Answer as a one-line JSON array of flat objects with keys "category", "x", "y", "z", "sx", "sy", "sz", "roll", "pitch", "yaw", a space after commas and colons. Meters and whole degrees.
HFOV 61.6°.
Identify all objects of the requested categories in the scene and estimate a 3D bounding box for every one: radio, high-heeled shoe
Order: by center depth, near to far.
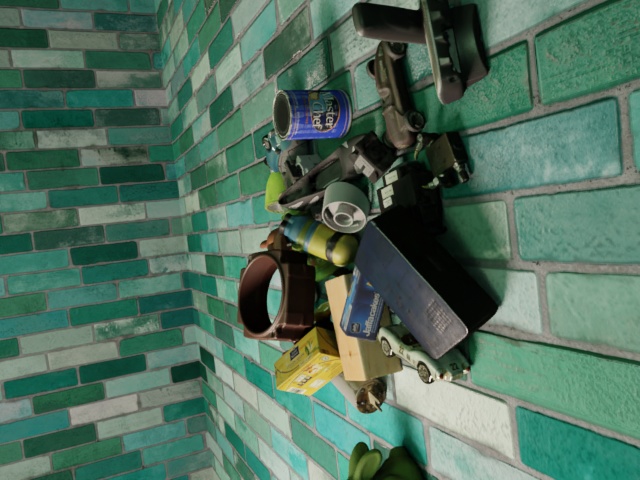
[{"category": "radio", "x": 0.157, "y": 0.068, "z": 0.856, "sx": 0.230, "sy": 0.073, "sz": 0.131, "roll": 51, "pitch": 150, "yaw": 23}, {"category": "high-heeled shoe", "x": 0.003, "y": -0.141, "z": 1.117, "sx": 0.248, "sy": 0.145, "sz": 0.086, "roll": 120, "pitch": 135, "yaw": -56}]

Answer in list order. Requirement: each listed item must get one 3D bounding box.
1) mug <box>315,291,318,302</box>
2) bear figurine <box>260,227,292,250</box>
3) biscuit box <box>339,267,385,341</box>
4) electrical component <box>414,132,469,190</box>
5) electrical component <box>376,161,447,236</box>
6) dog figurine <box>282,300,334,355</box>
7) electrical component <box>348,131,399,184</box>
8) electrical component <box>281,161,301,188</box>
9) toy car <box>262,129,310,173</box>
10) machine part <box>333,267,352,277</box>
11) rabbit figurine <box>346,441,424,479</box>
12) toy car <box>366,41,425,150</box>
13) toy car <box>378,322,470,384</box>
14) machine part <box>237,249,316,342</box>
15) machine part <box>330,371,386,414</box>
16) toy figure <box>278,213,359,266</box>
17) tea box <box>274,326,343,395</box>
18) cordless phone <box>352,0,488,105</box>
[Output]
[{"category": "mug", "x": -0.056, "y": 0.107, "z": 1.396, "sx": 0.107, "sy": 0.081, "sz": 0.109, "roll": -110, "pitch": 21, "yaw": -45}, {"category": "bear figurine", "x": -0.082, "y": 0.023, "z": 1.386, "sx": 0.132, "sy": 0.120, "sz": 0.196, "roll": 66, "pitch": 163, "yaw": 2}, {"category": "biscuit box", "x": 0.093, "y": 0.082, "z": 1.001, "sx": 0.059, "sy": 0.063, "sz": 0.202, "roll": -145, "pitch": 69, "yaw": -80}, {"category": "electrical component", "x": 0.188, "y": -0.126, "z": 0.842, "sx": 0.078, "sy": 0.045, "sz": 0.102, "roll": 143, "pitch": 117, "yaw": -64}, {"category": "electrical component", "x": 0.153, "y": -0.064, "z": 0.921, "sx": 0.115, "sy": 0.058, "sz": 0.134, "roll": -17, "pitch": 81, "yaw": 63}, {"category": "dog figurine", "x": -0.010, "y": 0.207, "z": 1.283, "sx": 0.219, "sy": 0.191, "sz": 0.108, "roll": -31, "pitch": 86, "yaw": 38}, {"category": "electrical component", "x": 0.093, "y": -0.147, "z": 0.993, "sx": 0.075, "sy": 0.048, "sz": 0.119, "roll": 46, "pitch": 168, "yaw": -2}, {"category": "electrical component", "x": -0.067, "y": -0.139, "z": 1.264, "sx": 0.094, "sy": 0.021, "sz": 0.063, "roll": 63, "pitch": 149, "yaw": 34}, {"category": "toy car", "x": -0.078, "y": -0.213, "z": 1.330, "sx": 0.103, "sy": 0.109, "sz": 0.161, "roll": 51, "pitch": 154, "yaw": 20}, {"category": "machine part", "x": 0.054, "y": 0.127, "z": 1.205, "sx": 0.084, "sy": 0.039, "sz": 0.138, "roll": -132, "pitch": 32, "yaw": -58}, {"category": "rabbit figurine", "x": 0.110, "y": 0.474, "z": 1.030, "sx": 0.121, "sy": 0.170, "sz": 0.159, "roll": -22, "pitch": 78, "yaw": 64}, {"category": "toy car", "x": 0.125, "y": -0.255, "z": 0.937, "sx": 0.089, "sy": 0.053, "sz": 0.202, "roll": 149, "pitch": 110, "yaw": -67}, {"category": "toy car", "x": 0.173, "y": 0.190, "z": 0.929, "sx": 0.202, "sy": 0.073, "sz": 0.056, "roll": -158, "pitch": 63, "yaw": -62}, {"category": "machine part", "x": -0.104, "y": 0.125, "z": 1.211, "sx": 0.202, "sy": 0.087, "sz": 0.201, "roll": -8, "pitch": 75, "yaw": 48}, {"category": "machine part", "x": 0.070, "y": 0.305, "z": 1.182, "sx": 0.243, "sy": 0.079, "sz": 0.079, "roll": 29, "pitch": 123, "yaw": 60}, {"category": "toy figure", "x": -0.004, "y": 0.000, "z": 1.155, "sx": 0.082, "sy": 0.180, "sz": 0.089, "roll": -67, "pitch": -10, "yaw": 15}, {"category": "tea box", "x": -0.015, "y": 0.266, "z": 1.170, "sx": 0.169, "sy": 0.098, "sz": 0.068, "roll": -45, "pitch": 39, "yaw": 32}, {"category": "cordless phone", "x": 0.134, "y": -0.268, "z": 0.753, "sx": 0.089, "sy": 0.184, "sz": 0.146, "roll": -16, "pitch": 82, "yaw": 61}]
